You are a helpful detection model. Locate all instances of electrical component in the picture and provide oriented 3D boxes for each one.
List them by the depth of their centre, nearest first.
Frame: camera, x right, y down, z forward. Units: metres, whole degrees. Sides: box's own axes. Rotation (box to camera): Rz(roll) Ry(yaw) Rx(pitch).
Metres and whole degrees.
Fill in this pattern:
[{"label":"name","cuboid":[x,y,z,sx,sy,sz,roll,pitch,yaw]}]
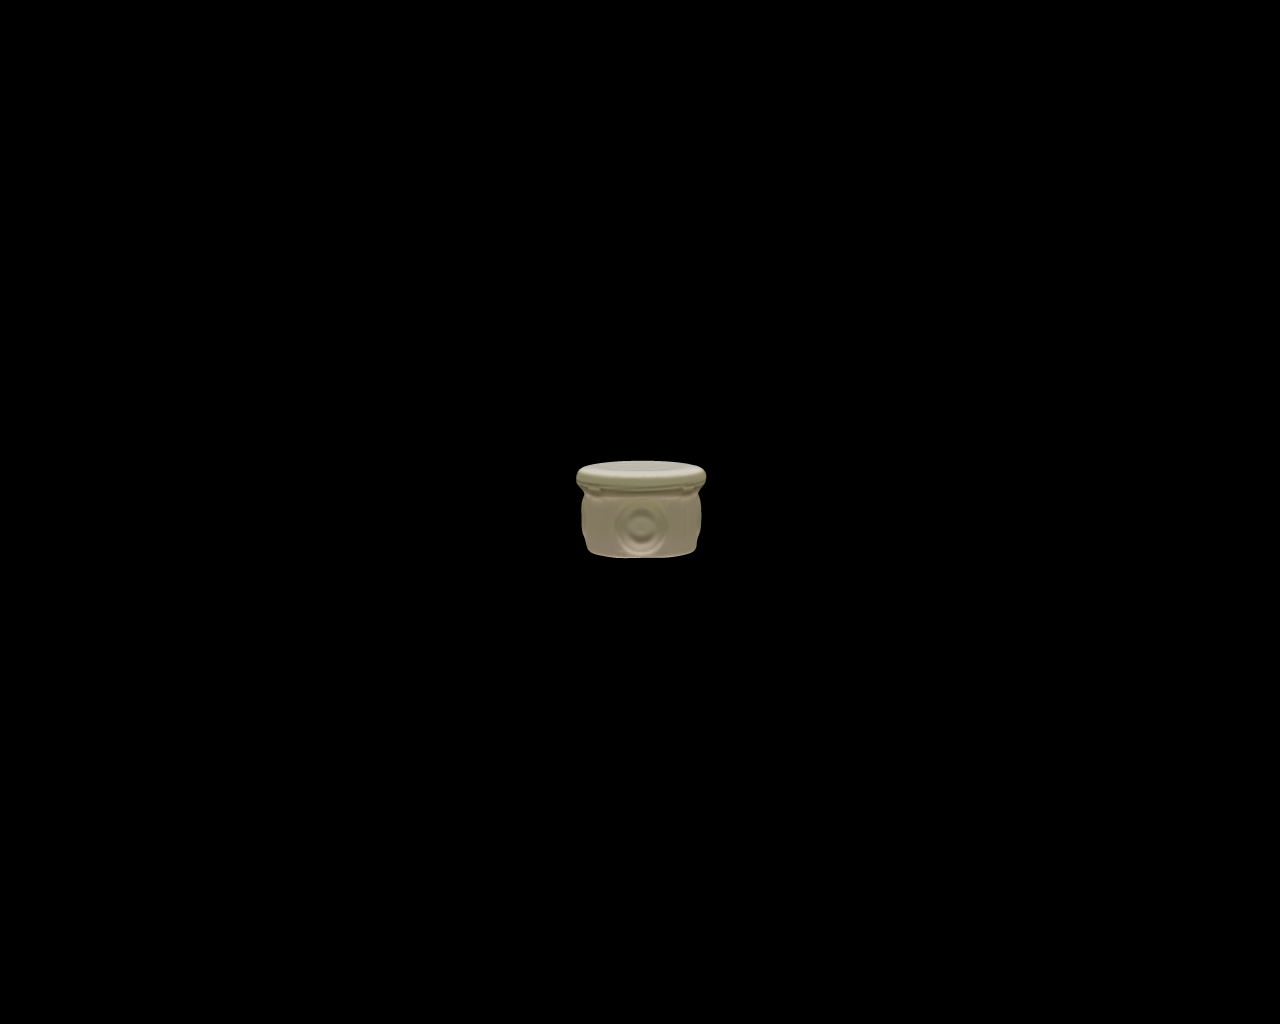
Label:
[{"label":"electrical component","cuboid":[0.001,-0.003,0.650,0.080,0.051,0.080,0,9,0]}]
